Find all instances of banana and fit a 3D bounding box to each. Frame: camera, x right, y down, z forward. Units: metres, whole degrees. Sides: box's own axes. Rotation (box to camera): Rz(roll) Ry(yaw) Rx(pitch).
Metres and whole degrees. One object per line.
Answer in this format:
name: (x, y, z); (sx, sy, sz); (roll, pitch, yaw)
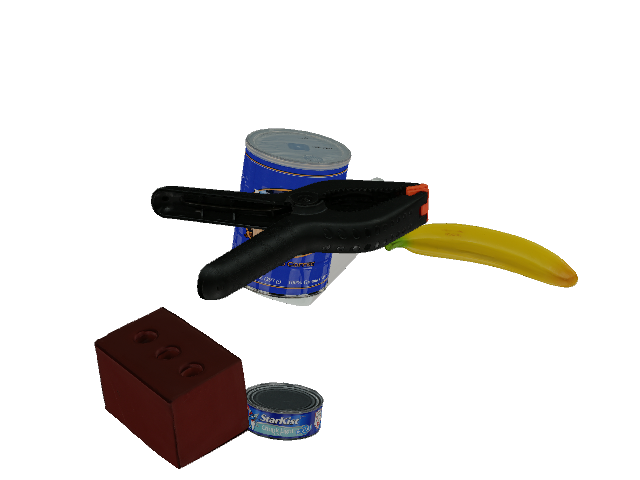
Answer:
banana: (0.169, 0.014, 1.104); (0.198, 0.037, 0.069); (9, 35, 17)

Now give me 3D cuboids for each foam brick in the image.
foam brick: (-0.087, 0.085, 0.622); (0.052, 0.051, 0.078); (-27, 39, -36)

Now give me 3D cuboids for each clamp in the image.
clamp: (-0.020, -0.018, 0.804); (0.209, 0.036, 0.165); (-13, 29, -23)

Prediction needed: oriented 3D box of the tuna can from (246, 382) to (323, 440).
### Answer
tuna can: (-0.041, 0.182, 1.138); (0.086, 0.034, 0.086); (5, 12, -1)

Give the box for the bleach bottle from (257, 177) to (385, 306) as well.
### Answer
bleach bottle: (0.010, -0.014, 1.324); (0.103, 0.068, 0.250); (16, 36, 25)

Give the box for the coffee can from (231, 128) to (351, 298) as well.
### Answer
coffee can: (-0.032, -0.028, 1.049); (0.102, 0.140, 0.103); (8, 22, -4)
